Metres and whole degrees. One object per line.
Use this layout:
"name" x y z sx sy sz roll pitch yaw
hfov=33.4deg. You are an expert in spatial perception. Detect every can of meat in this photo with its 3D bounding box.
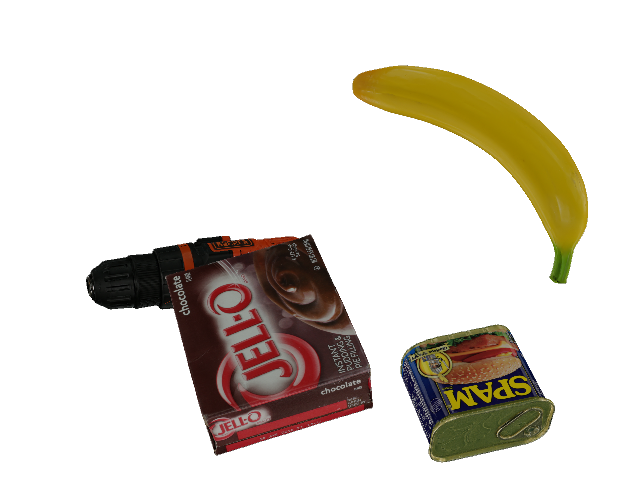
"can of meat" 0.122 0.120 0.854 0.102 0.057 0.084 -10 45 -11

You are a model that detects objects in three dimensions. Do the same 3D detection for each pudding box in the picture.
"pudding box" -0.030 0.055 0.590 0.090 0.039 0.113 -15 42 -9

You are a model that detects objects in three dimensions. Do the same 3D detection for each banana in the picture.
"banana" 0.107 -0.063 0.696 0.198 0.069 0.037 46 4 17

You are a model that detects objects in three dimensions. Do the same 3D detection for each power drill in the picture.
"power drill" -0.074 0.048 0.807 0.184 0.057 0.188 -8 23 -18
